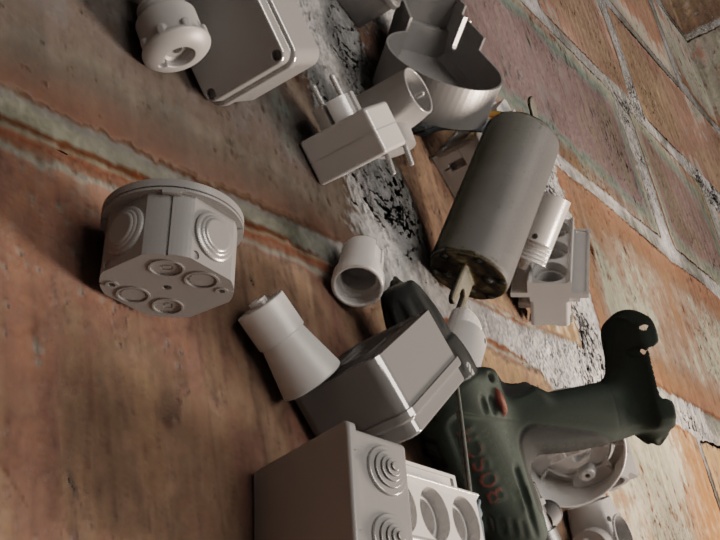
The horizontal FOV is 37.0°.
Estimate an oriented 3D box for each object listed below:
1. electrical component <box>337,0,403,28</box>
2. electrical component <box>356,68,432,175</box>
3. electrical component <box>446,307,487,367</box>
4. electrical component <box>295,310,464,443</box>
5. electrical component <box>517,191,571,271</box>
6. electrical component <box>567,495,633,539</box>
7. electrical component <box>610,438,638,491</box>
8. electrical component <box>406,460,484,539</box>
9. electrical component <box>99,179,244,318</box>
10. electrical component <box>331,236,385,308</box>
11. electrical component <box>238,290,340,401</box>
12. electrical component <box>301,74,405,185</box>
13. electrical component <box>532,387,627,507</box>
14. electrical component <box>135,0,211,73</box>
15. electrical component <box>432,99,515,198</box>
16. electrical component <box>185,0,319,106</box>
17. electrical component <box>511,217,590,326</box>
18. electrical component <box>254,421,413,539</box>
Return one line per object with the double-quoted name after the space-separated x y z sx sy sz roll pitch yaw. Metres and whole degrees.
-0.004 -0.307 1.051 0.113 0.057 0.078 48 32 -30 "electrical component"
0.025 -0.121 0.926 0.043 0.077 0.079 5 64 -60 "electrical component"
0.085 0.065 0.915 0.043 0.043 0.081 55 29 -18 "electrical component"
0.016 0.081 0.743 0.057 0.078 0.113 60 27 -3 "electrical component"
0.180 -0.038 1.097 0.043 0.043 0.081 18 94 -55 "electrical component"
0.220 0.255 0.995 0.079 0.044 0.077 2 65 -60 "electrical component"
0.234 0.187 1.071 0.089 0.050 0.055 29 43 -49 "electrical component"
0.025 0.167 0.704 0.121 0.063 0.078 28 45 -50 "electrical component"
-0.106 -0.012 0.603 0.080 0.080 0.051 34 46 -45 "electrical component"
0.000 0.000 0.825 0.040 0.040 0.046 52 24 -24 "electrical component"
-0.049 0.046 0.699 0.065 0.044 0.044 56 28 -7 "electrical component"
-0.014 -0.119 0.869 0.076 0.066 0.047 63 27 -4 "electrical component"
0.190 0.158 0.971 0.099 0.099 0.064 59 21 -11 "electrical component"
-0.131 -0.168 0.727 0.048 0.048 0.062 11 51 -58 "electrical component"
0.143 -0.117 1.148 0.089 0.062 0.150 59 28 -11 "electrical component"
-0.091 -0.183 0.772 0.113 0.078 0.057 65 24 -1 "electrical component"
0.206 0.002 1.151 0.121 0.079 0.063 -72 159 -53 "electrical component"
-0.015 0.146 0.614 0.048 0.100 0.099 24 47 -35 "electrical component"
